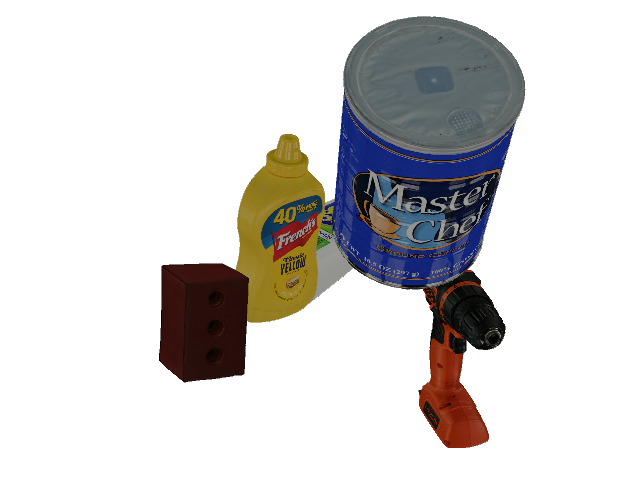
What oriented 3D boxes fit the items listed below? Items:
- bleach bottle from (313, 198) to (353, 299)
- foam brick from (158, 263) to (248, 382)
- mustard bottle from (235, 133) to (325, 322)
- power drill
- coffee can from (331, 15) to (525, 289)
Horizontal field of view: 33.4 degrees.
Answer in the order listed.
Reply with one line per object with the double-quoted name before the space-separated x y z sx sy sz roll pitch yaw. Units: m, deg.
"bleach bottle" 0.022 -0.013 1.294 0.103 0.068 0.250 21 37 29
"foam brick" -0.089 0.060 0.807 0.052 0.078 0.051 -4 13 -28
"mustard bottle" -0.039 -0.016 1.061 0.096 0.192 0.058 -18 38 -37
"power drill" 0.149 0.124 1.143 0.057 0.188 0.184 -5 23 -11
"coffee can" 0.061 -0.051 0.655 0.103 0.103 0.140 0 -36 -3
